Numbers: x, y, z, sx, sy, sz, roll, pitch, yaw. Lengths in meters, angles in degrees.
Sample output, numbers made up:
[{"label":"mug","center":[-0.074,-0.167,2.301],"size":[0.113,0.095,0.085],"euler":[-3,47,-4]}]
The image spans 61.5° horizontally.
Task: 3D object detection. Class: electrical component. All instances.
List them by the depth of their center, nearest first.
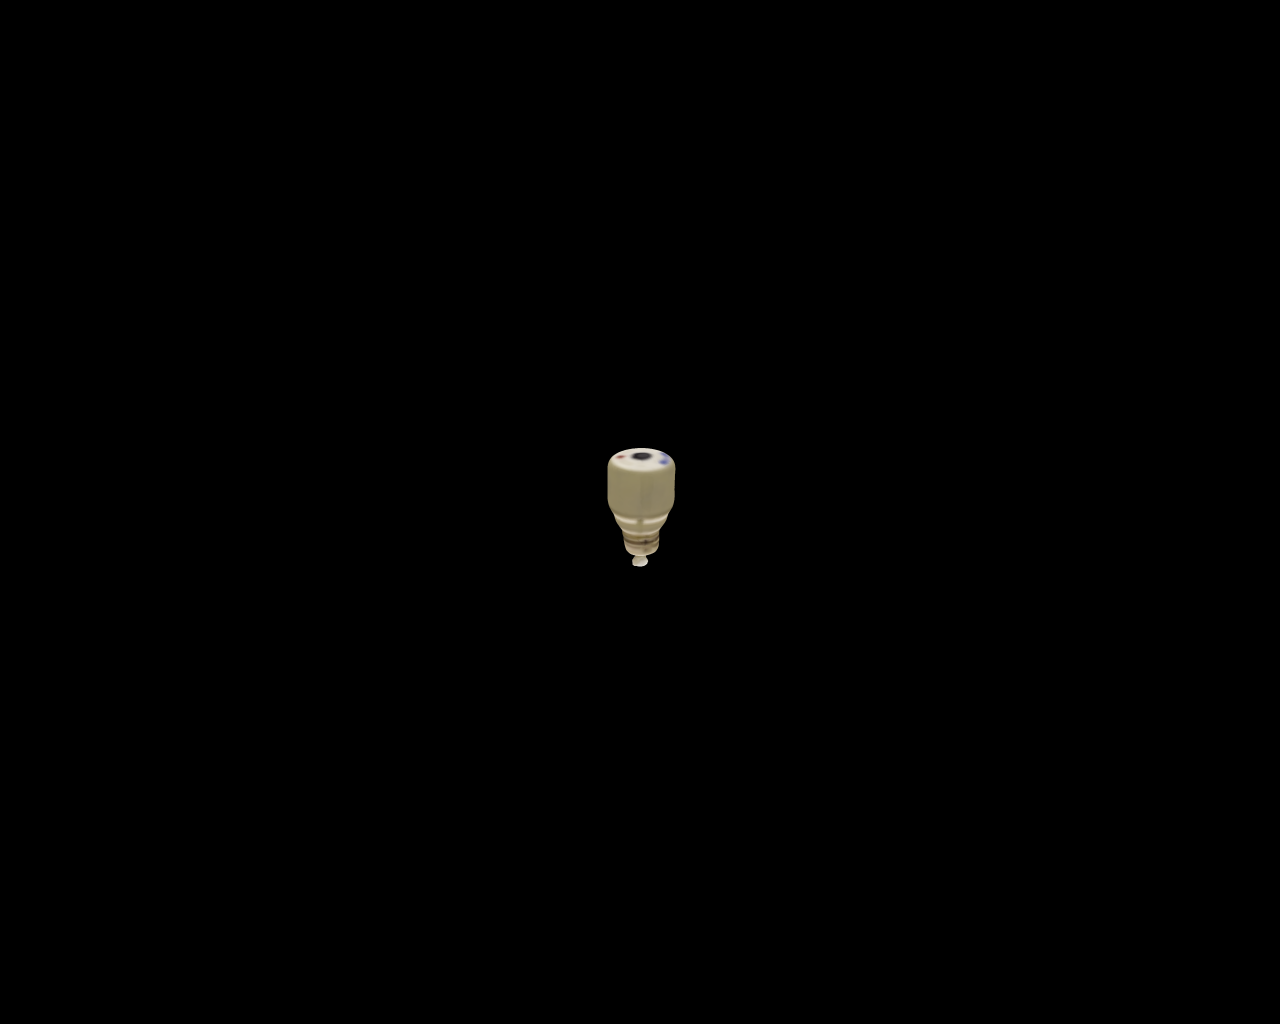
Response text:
[{"label":"electrical component","center":[0.001,-0.003,0.650],"size":[0.040,0.078,0.040],"euler":[0,25,0]}]
